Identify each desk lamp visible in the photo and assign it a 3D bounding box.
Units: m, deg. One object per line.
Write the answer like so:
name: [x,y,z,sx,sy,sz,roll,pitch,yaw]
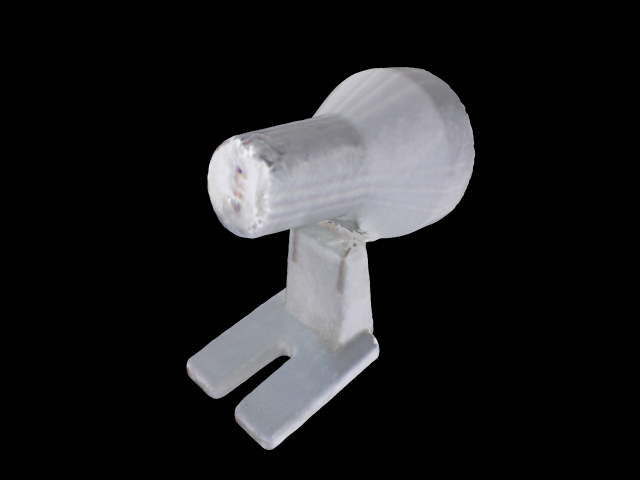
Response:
desk lamp: [0.004,0.001,0.400,0.117,0.214,0.204,30,49,31]
